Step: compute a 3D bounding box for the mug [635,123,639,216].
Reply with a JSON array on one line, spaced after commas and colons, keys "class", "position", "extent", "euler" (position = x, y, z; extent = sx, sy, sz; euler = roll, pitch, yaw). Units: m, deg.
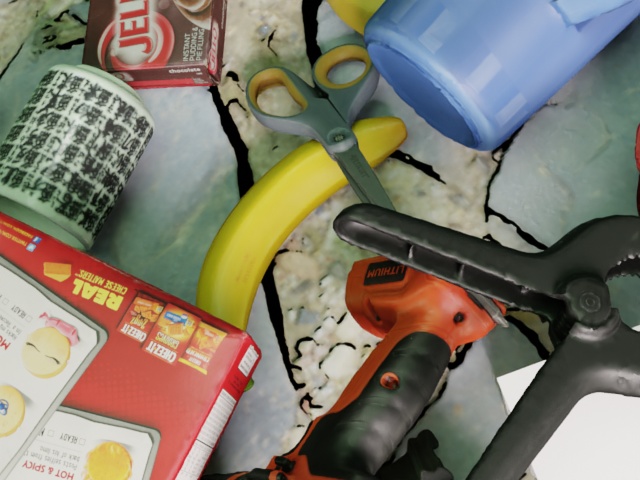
[{"class": "mug", "position": [0.228, -0.028, 0.585], "extent": [0.117, 0.081, 0.093], "euler": [38, 82, 22]}]

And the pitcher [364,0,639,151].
[{"class": "pitcher", "position": [0.147, -0.169, 0.626], "extent": [0.145, 0.149, 0.243], "euler": [43, 87, 17]}]

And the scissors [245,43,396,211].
[{"class": "scissors", "position": [0.025, -0.070, 0.641], "extent": [0.096, 0.016, 0.202], "euler": [-34, 42, -15]}]

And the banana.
[{"class": "banana", "position": [-0.022, -0.006, 0.659], "extent": [0.069, 0.037, 0.197], "euler": [31, 80, 2]}]

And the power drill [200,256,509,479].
[{"class": "power drill", "position": [0.007, 0.095, 0.571], "extent": [0.185, 0.057, 0.187], "euler": [-9, 44, 57]}]

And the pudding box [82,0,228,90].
[{"class": "pudding box", "position": [-0.110, -0.159, 0.731], "extent": [0.090, 0.039, 0.113], "euler": [-1, 70, 12]}]

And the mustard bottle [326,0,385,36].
[{"class": "mustard bottle", "position": [0.000, -0.215, 0.716], "extent": [0.192, 0.058, 0.096], "euler": [39, 74, 22]}]

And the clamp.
[{"class": "clamp", "position": [0.121, 0.047, 0.507], "extent": [0.209, 0.036, 0.164], "euler": [-6, 64, -10]}]

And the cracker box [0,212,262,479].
[{"class": "cracker box", "position": [-0.150, 0.113, 0.555], "extent": [0.164, 0.072, 0.213], "euler": [24, 77, 13]}]
